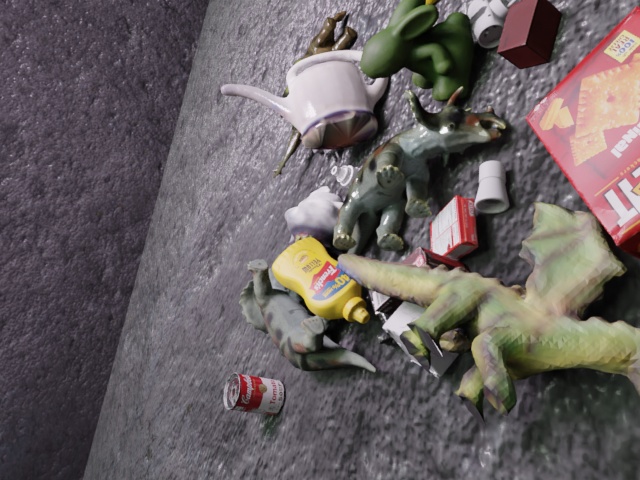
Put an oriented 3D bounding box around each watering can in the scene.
[{"bbox_3d":[-0.021,-0.279,1.051,0.102,0.347,0.229,73,-177,-64],"label":"watering can"}]

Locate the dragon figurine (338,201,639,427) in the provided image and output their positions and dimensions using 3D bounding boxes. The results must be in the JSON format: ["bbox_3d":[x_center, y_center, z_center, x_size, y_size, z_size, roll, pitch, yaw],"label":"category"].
[{"bbox_3d":[0.203,0.052,0.570,0.244,0.120,0.417,-38,44,-7],"label":"dragon figurine"}]

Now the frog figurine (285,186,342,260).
[{"bbox_3d":[0.003,-0.051,1.004,0.137,0.120,0.163,-3,56,24],"label":"frog figurine"}]
